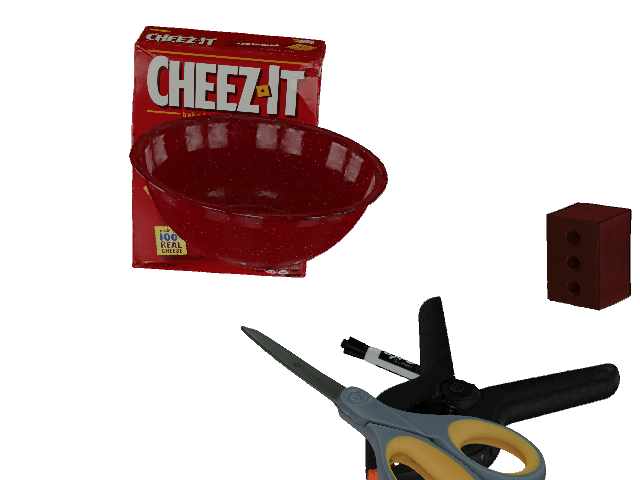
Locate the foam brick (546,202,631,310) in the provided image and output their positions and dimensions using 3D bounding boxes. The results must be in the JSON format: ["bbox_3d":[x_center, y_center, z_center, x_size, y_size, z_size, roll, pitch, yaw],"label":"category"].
[{"bbox_3d":[0.224,0.012,0.892,0.051,0.078,0.053,-20,22,-41],"label":"foam brick"}]

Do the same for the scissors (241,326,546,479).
[{"bbox_3d":[0.040,0.090,0.572,0.096,0.016,0.202,-7,29,-27],"label":"scissors"}]

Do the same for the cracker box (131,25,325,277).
[{"bbox_3d":[-0.085,-0.076,0.965,0.164,0.214,0.072,4,24,-1],"label":"cracker box"}]

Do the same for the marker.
[{"bbox_3d":[0.078,0.129,1.103,0.121,0.020,0.020,22,4,11],"label":"marker"}]

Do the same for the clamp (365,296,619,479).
[{"bbox_3d":[0.090,0.112,0.759,0.165,0.036,0.209,25,40,37],"label":"clamp"}]

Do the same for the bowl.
[{"bbox_3d":[-0.040,-0.027,0.677,0.162,0.055,0.162,6,26,-3],"label":"bowl"}]
